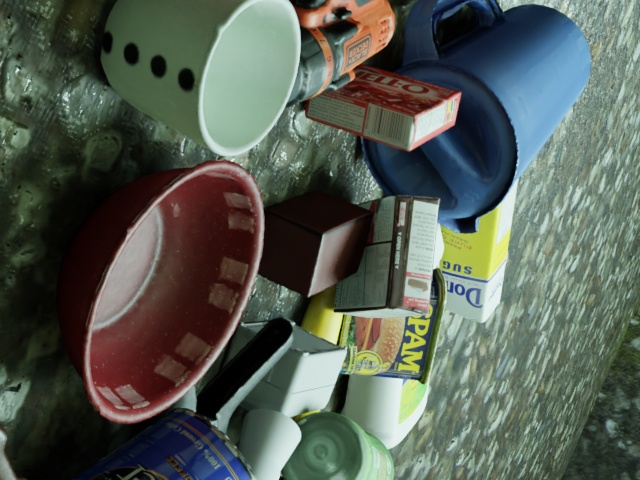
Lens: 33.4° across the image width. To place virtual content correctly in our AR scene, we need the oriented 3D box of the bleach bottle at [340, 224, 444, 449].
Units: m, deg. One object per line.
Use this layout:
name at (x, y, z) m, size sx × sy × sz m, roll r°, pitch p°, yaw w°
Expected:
bleach bottle at (0.072, 0.071, 1.004) m, size 0.102 × 0.068 × 0.251 m, roll -40°, pitch 143°, yaw -47°

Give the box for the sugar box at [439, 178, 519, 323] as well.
sugar box at (0.131, -0.006, 1.018) m, size 0.048 × 0.093 × 0.176 m, roll -44°, pitch 147°, yaw -39°

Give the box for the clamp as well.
clamp at (-0.082, 0.120, 0.743) m, size 0.120 × 0.039 × 0.171 m, roll 5°, pitch 112°, yaw -40°

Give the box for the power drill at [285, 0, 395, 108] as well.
power drill at (-0.001, -0.175, 0.642) m, size 0.184 × 0.057 × 0.188 m, roll -41°, pitch 149°, yaw -50°

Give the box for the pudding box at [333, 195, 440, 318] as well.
pudding box at (0.050, 0.014, 0.833) m, size 0.114 × 0.039 × 0.090 m, roll 166°, pitch -70°, yaw -70°

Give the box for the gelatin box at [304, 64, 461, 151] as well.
gelatin box at (0.044, -0.097, 0.761) m, size 0.073 × 0.089 × 0.030 m, roll -32°, pitch 136°, yaw -52°

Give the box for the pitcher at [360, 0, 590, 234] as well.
pitcher at (0.143, -0.130, 0.905) m, size 0.242 × 0.145 × 0.149 m, roll -41°, pitch 165°, yaw -50°

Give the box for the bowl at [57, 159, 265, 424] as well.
bowl at (-0.099, 0.022, 0.614) m, size 0.161 × 0.055 × 0.162 m, roll -45°, pitch 148°, yaw -39°

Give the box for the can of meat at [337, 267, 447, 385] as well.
can of meat at (0.057, 0.071, 0.928) m, size 0.057 × 0.084 × 0.102 m, roll -100°, pitch -162°, yaw -66°

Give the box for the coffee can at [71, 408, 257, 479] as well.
coffee can at (-0.114, 0.180, 0.636) m, size 0.140 × 0.103 × 0.103 m, roll -32°, pitch 140°, yaw -34°

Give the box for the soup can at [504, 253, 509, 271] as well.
soup can at (0.160, -0.007, 1.105) m, size 0.068 × 0.069 × 0.102 m, roll -56°, pitch 153°, yaw -22°

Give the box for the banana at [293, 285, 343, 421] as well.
banana at (-0.013, 0.123, 0.913) m, size 0.069 × 0.037 × 0.198 m, roll -70°, pitch 173°, yaw -61°

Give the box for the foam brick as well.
foam brick at (-0.005, 0.001, 0.793) m, size 0.078 × 0.053 × 0.051 m, roll -23°, pitch 131°, yaw -56°
